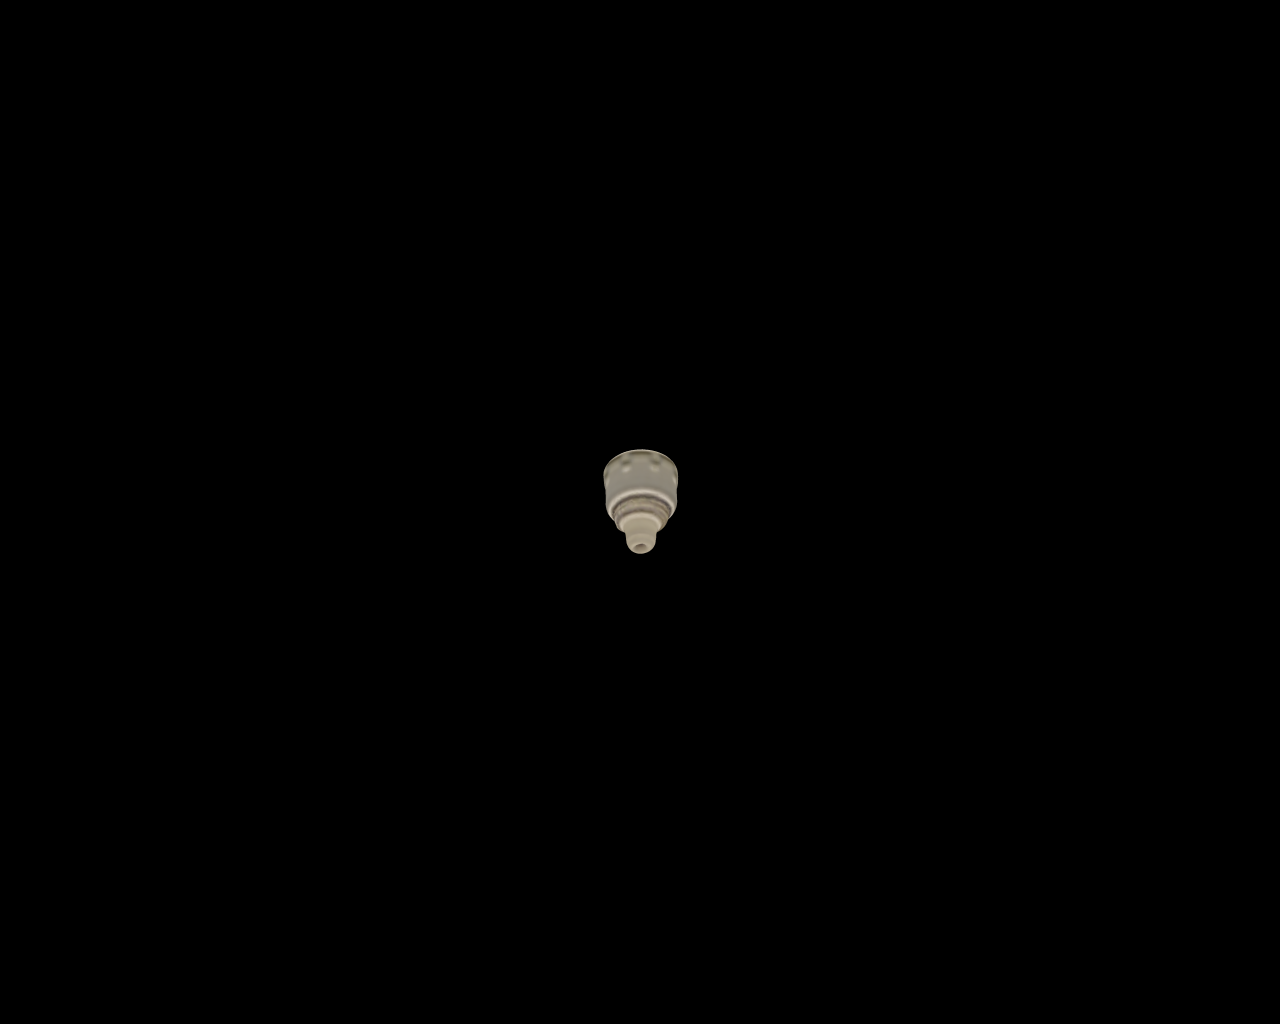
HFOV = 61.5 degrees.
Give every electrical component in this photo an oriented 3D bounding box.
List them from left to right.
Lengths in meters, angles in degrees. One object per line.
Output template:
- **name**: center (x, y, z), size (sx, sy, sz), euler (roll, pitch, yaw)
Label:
- **electrical component**: center (0.001, -0.003, 0.650), size (0.048, 0.062, 0.048), euler (0, -36, 0)
